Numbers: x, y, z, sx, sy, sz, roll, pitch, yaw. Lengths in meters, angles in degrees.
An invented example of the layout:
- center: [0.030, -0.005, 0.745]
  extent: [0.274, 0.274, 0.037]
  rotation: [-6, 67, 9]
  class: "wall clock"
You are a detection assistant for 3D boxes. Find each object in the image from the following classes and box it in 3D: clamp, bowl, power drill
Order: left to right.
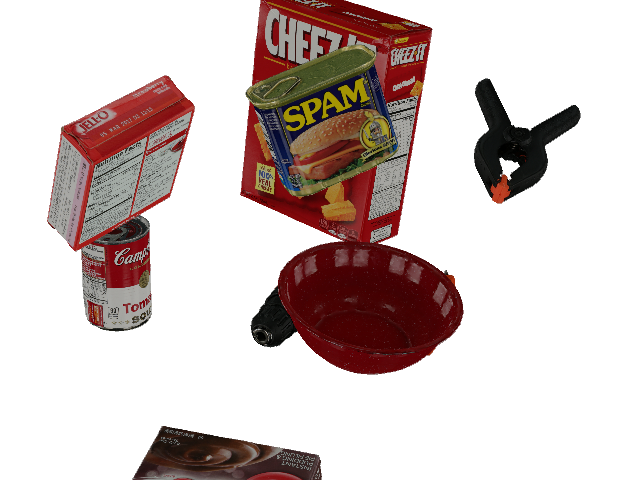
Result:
- center: [0.038, 0.071, 1.132]
  extent: [0.188, 0.057, 0.184]
  rotation: [10, 29, 22]
  class: "power drill"
- center: [0.040, 0.067, 0.930]
  extent: [0.162, 0.055, 0.162]
  rotation: [6, 32, -4]
  class: "bowl"
- center: [0.205, -0.113, 1.169]
  extent: [0.120, 0.039, 0.171]
  rotation: [21, 49, 17]
  class: "clamp"

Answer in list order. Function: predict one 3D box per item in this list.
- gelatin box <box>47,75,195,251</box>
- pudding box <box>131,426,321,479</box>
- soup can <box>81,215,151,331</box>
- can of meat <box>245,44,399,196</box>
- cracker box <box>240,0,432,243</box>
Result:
- center: [-0.113, -0.043, 0.598]
  extent: [0.073, 0.030, 0.089]
  rotation: [-35, -17, -35]
  class: "gelatin box"
- center: [-0.064, 0.167, 0.673]
  extent: [0.113, 0.039, 0.090]
  rotation: [6, 30, 12]
  class: "pudding box"
- center: [-0.204, 0.031, 1.066]
  extent: [0.068, 0.102, 0.068]
  rotation: [2, 26, -1]
  class: "soup can"
- center: [0.004, -0.093, 0.832]
  extent: [0.102, 0.084, 0.057]
  rotation: [-23, 27, -8]
  class: "can of meat"
- center: [0.008, -0.120, 1.038]
  extent: [0.164, 0.214, 0.071]
  rotation: [25, 31, 33]
  class: "cracker box"
